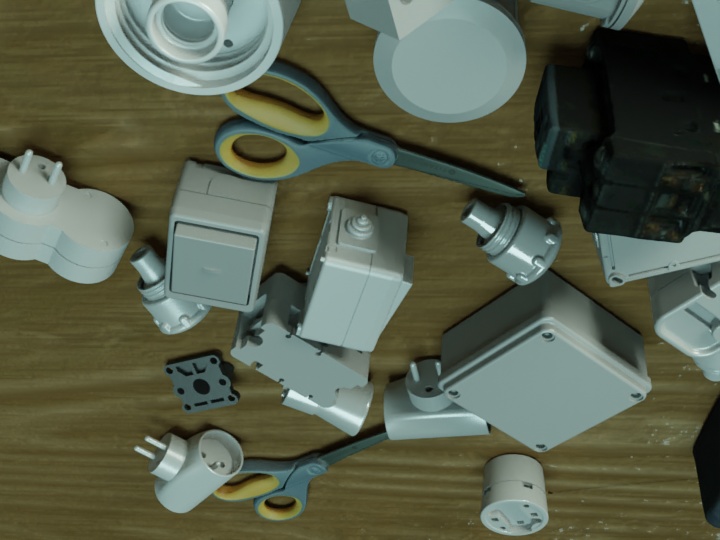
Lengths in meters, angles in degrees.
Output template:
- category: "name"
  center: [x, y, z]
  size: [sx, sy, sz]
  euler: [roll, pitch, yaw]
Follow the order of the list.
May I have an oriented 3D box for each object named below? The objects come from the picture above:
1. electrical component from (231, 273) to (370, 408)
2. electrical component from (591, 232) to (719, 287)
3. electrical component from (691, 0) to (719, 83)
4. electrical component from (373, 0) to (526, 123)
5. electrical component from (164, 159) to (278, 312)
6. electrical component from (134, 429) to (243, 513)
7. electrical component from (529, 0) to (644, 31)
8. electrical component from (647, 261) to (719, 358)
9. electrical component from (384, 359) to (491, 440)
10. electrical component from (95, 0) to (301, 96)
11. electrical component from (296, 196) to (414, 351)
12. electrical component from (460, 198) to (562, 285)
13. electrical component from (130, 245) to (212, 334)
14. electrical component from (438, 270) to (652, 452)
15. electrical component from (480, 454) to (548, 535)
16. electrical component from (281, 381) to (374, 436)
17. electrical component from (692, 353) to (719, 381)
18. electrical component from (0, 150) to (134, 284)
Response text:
- category: "electrical component"
  center: [-0.040, 0.048, 0.766]
  size: [0.089, 0.055, 0.050]
  euler: [33, 131, -25]
- category: "electrical component"
  center: [0.186, -0.041, 0.648]
  size: [0.096, 0.061, 0.061]
  euler: [-13, 133, 8]
- category: "electrical component"
  center: [0.217, -0.141, 0.507]
  size: [0.109, 0.056, 0.108]
  euler: [10, 147, 42]
- category: "electrical component"
  center: [0.049, -0.124, 0.579]
  size: [0.080, 0.051, 0.080]
  euler: [3, 136, 3]
- category: "electrical component"
  center: [-0.093, -0.014, 0.704]
  size: [0.062, 0.061, 0.096]
  euler: [11, 136, -4]
- category: "electrical component"
  center: [-0.152, 0.163, 0.910]
  size: [0.079, 0.043, 0.077]
  euler: [32, 130, -21]
- category: "electrical component"
  center: [0.115, -0.159, 0.515]
  size: [0.051, 0.080, 0.080]
  euler: [13, 136, 0]
- category: "electrical component"
  center: [0.234, 0.005, 0.685]
  size: [0.054, 0.059, 0.095]
  euler: [32, 131, -24]
- category: "electrical component"
  center: [0.056, 0.094, 0.813]
  size: [0.077, 0.043, 0.079]
  euler: [-5, 135, 12]
- category: "electrical component"
  center: [-0.087, -0.142, 0.569]
  size: [0.108, 0.060, 0.108]
  euler: [4, 136, 4]
- category: "electrical component"
  center: [0.000, 0.000, 0.707]
  size: [0.061, 0.061, 0.096]
  euler: [13, 136, -7]
- category: "electrical component"
  center: [0.094, -0.023, 0.686]
  size: [0.062, 0.048, 0.048]
  euler: [30, 132, -14]
- category: "electrical component"
  center: [-0.134, 0.010, 0.748]
  size: [0.048, 0.048, 0.062]
  euler: [-20, 123, 25]
- category: "electrical component"
  center: [0.130, 0.067, 0.766]
  size: [0.109, 0.056, 0.109]
  euler: [33, 131, -25]
- category: "electrical component"
  center: [0.129, 0.187, 0.898]
  size: [0.055, 0.047, 0.055]
  euler: [4, 136, 3]
- category: "electrical component"
  center: [-0.027, 0.096, 0.828]
  size: [0.065, 0.044, 0.044]
  euler: [21, 135, -8]
- category: "electrical component"
  center: [0.249, 0.052, 0.746]
  size: [0.043, 0.043, 0.062]
  euler: [-3, 137, 10]
- category: "electrical component"
  center: [-0.211, -0.048, 0.689]
  size: [0.138, 0.052, 0.073]
  euler: [22, 134, -16]
